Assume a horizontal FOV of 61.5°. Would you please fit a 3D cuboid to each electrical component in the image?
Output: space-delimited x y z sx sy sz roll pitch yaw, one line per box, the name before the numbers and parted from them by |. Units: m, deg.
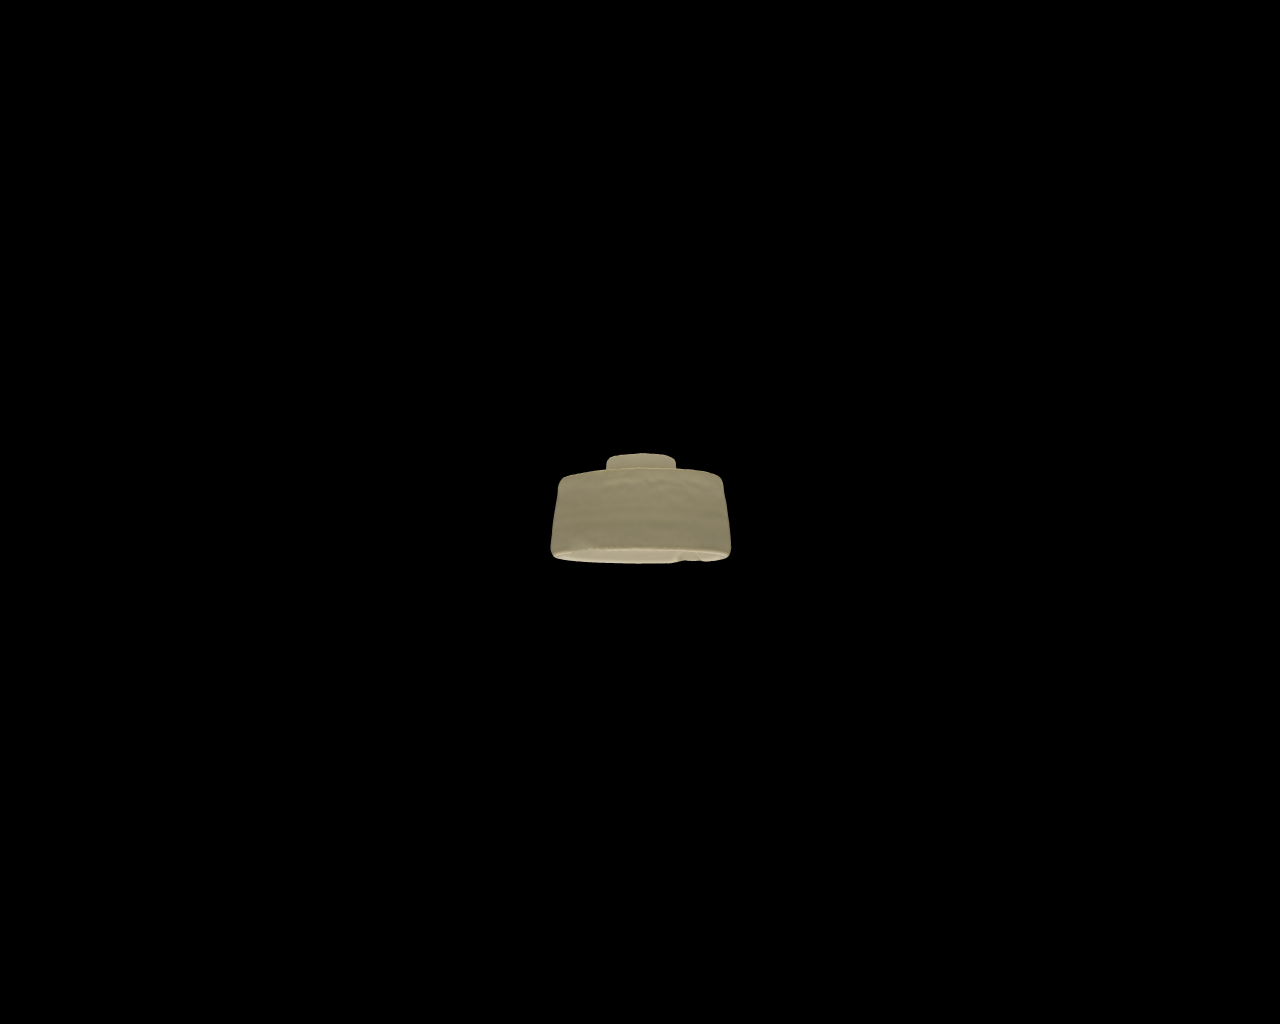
electrical component | 0.001 -0.003 0.650 0.108 0.060 0.108 0 -7 0
